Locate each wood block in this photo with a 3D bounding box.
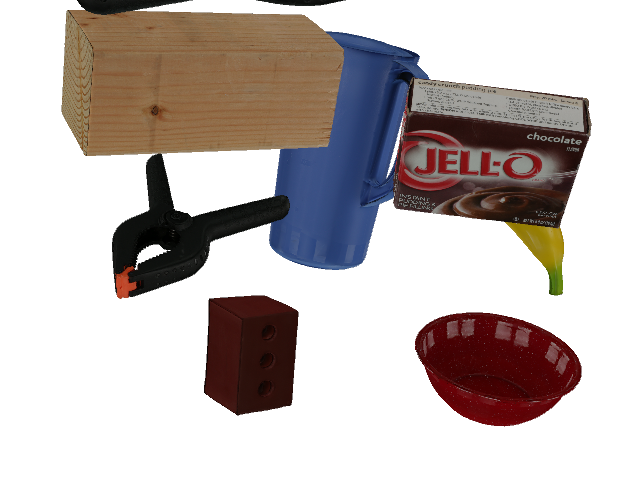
[{"bbox_3d":[-0.096,-0.129,0.867,0.205,0.091,0.090,-4,32,-25],"label":"wood block"}]

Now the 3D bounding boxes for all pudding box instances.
[{"bbox_3d":[0.106,-0.055,0.679,0.113,0.039,0.090,5,-37,2],"label":"pudding box"}]

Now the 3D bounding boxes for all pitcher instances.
[{"bbox_3d":[0.025,-0.094,1.130,0.145,0.243,0.149,9,16,-5],"label":"pitcher"}]

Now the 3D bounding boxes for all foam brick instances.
[{"bbox_3d":[-0.054,0.086,0.818,0.052,0.078,0.051,-4,14,-35],"label":"foam brick"}]

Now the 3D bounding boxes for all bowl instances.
[{"bbox_3d":[0.170,0.133,1.045,0.162,0.055,0.162,5,26,-2],"label":"bowl"}]

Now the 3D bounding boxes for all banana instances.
[{"bbox_3d":[0.139,-0.033,0.898,0.037,0.070,0.198,6,26,-44],"label":"banana"}]

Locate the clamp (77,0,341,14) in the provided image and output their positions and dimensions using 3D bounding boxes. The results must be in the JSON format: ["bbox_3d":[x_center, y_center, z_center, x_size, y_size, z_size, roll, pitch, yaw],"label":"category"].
[{"bbox_3d":[-0.046,-0.148,0.576,0.171,0.039,0.120,6,41,12],"label":"clamp"}]

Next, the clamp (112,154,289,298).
[{"bbox_3d":[-0.150,-0.016,1.059,0.165,0.036,0.209,23,40,21],"label":"clamp"}]
